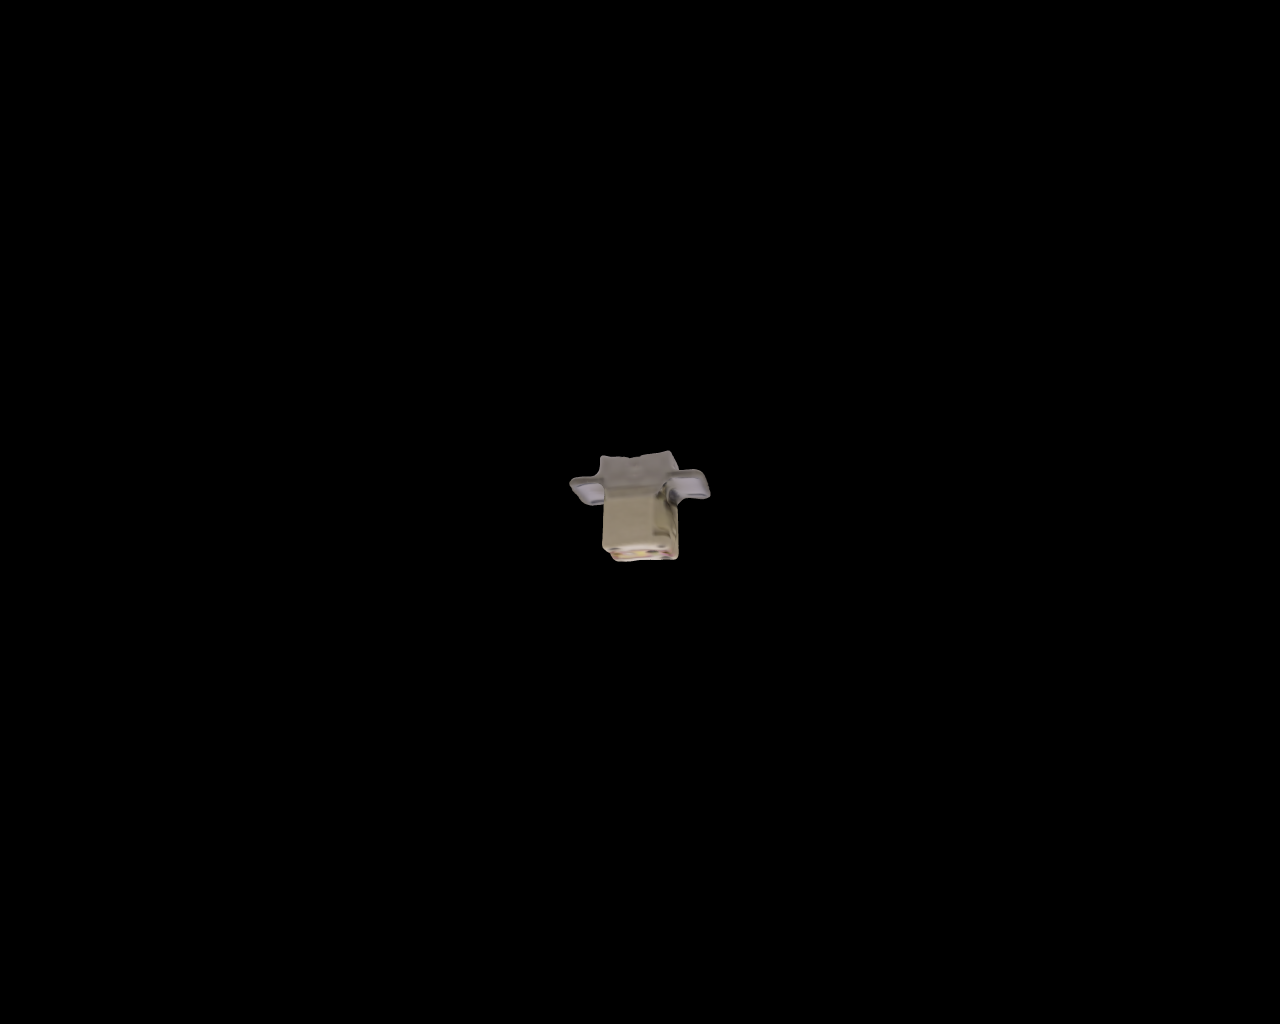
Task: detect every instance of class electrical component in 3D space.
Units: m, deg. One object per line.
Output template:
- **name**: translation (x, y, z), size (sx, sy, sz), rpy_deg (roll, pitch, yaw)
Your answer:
- **electrical component**: translation (0.001, -0.003, 0.650), size (0.081, 0.064, 0.042), rpy_deg (-4, -19, 12)
